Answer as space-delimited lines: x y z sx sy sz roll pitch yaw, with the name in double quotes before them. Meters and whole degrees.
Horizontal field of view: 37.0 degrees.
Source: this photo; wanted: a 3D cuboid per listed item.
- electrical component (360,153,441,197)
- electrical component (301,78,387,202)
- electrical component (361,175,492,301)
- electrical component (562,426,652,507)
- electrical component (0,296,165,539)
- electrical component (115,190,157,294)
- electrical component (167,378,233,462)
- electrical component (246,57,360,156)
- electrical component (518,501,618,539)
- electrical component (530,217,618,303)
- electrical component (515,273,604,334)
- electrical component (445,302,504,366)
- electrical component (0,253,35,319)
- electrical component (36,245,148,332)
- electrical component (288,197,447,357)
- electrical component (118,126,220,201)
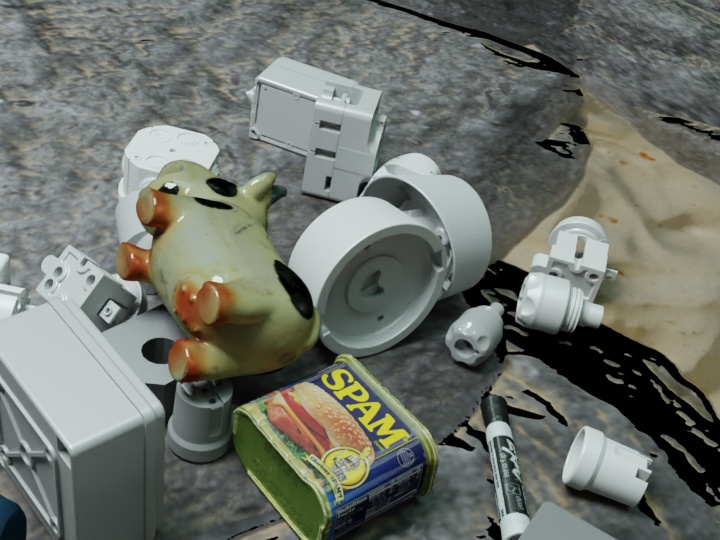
"electrical component" 0.048 -0.054 0.887 0.079 0.043 0.077 26 40 16
"electrical component" -0.011 -0.105 0.897 0.056 0.089 0.050 14 37 3
"electrical component" 0.049 -0.025 0.805 0.064 0.099 0.099 -11 43 -36
"electrical component" 0.159 0.127 0.690 0.046 0.040 0.040 22 38 3
"electrical component" -0.159 0.090 0.594 0.056 0.108 0.109 -23 50 -34
"electrical component" -0.153 -0.018 0.786 0.043 0.043 0.081 -3 40 -18
"electrical component" -0.097 0.089 0.662 0.040 0.046 0.040 8 38 -6
"electrical component" -0.054 -0.147 0.961 0.096 0.061 0.061 21 38 11
"electrical component" 0.117 0.189 0.590 0.100 0.048 0.100 28 40 20
"electrical component" 0.173 -0.010 0.863 0.066 0.048 0.055 16 45 6
"electrical component" 0.151 0.028 0.809 0.062 0.043 0.043 14 38 1
"electrical component" 0.088 0.042 0.782 0.035 0.035 0.061 26 37 18
"electrical component" -0.240 0.027 0.702 0.077 0.047 0.065 12 38 0
"electrical component" -0.174 0.018 0.714 0.066 0.055 0.048 33 86 37
"electrical component" 0.000 0.000 0.756 0.108 0.108 0.060 -14 39 -30
"electrical component" -0.150 -0.074 0.851 0.080 0.051 0.080 7 38 -6
